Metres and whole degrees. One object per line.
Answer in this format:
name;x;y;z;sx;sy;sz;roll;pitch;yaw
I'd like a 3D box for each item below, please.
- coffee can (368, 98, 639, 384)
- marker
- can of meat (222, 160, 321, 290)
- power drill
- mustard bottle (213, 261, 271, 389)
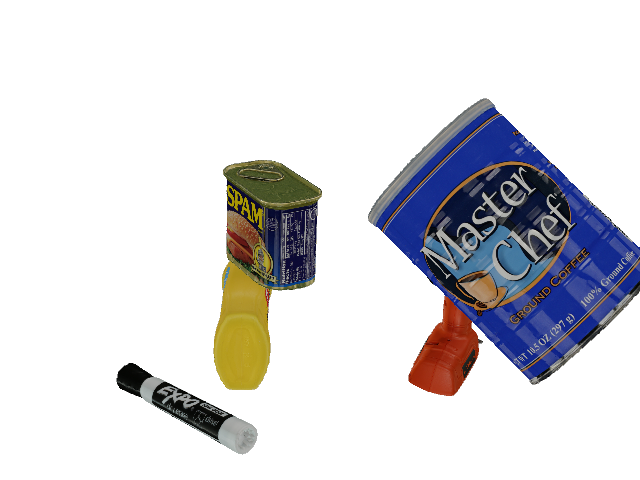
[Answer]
coffee can;0.113;0.000;0.637;0.102;0.140;0.103;-43;-8;-8
marker;-0.087;0.103;0.671;0.121;0.020;0.020;18;12;40
can of meat;-0.043;-0.013;0.925;0.057;0.084;0.102;-12;28;-28
power drill;0.134;0.058;1.061;0.057;0.188;0.184;19;29;18
mustard bottle;-0.082;0.071;1.159;0.058;0.096;0.191;-1;28;-1
